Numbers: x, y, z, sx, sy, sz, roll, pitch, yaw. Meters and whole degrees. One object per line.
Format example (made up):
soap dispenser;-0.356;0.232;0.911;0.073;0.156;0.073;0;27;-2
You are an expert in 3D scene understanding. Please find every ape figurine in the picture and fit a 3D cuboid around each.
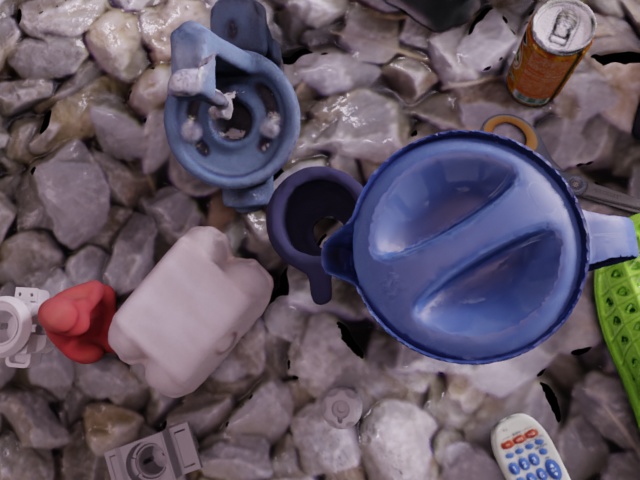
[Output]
ape figurine;-0.227;0.074;0.534;0.076;0.092;0.078;23;83;10

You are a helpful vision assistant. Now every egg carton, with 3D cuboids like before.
egg carton;-0.119;0.067;0.535;0.107;0.069;0.150;38;86;11

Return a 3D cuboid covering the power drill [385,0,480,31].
power drill;0.096;-0.285;0.501;0.229;0.208;0.076;35;86;11

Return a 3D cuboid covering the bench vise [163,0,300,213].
bench vise;-0.091;-0.142;0.491;0.121;0.220;0.207;-19;78;3

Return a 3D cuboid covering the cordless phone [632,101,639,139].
cordless phone;0.343;-0.150;0.461;0.094;0.185;0.148;13;82;9

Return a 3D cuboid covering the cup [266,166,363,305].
cup;0.005;0.002;0.519;0.091;0.095;0.118;-4;80;6
